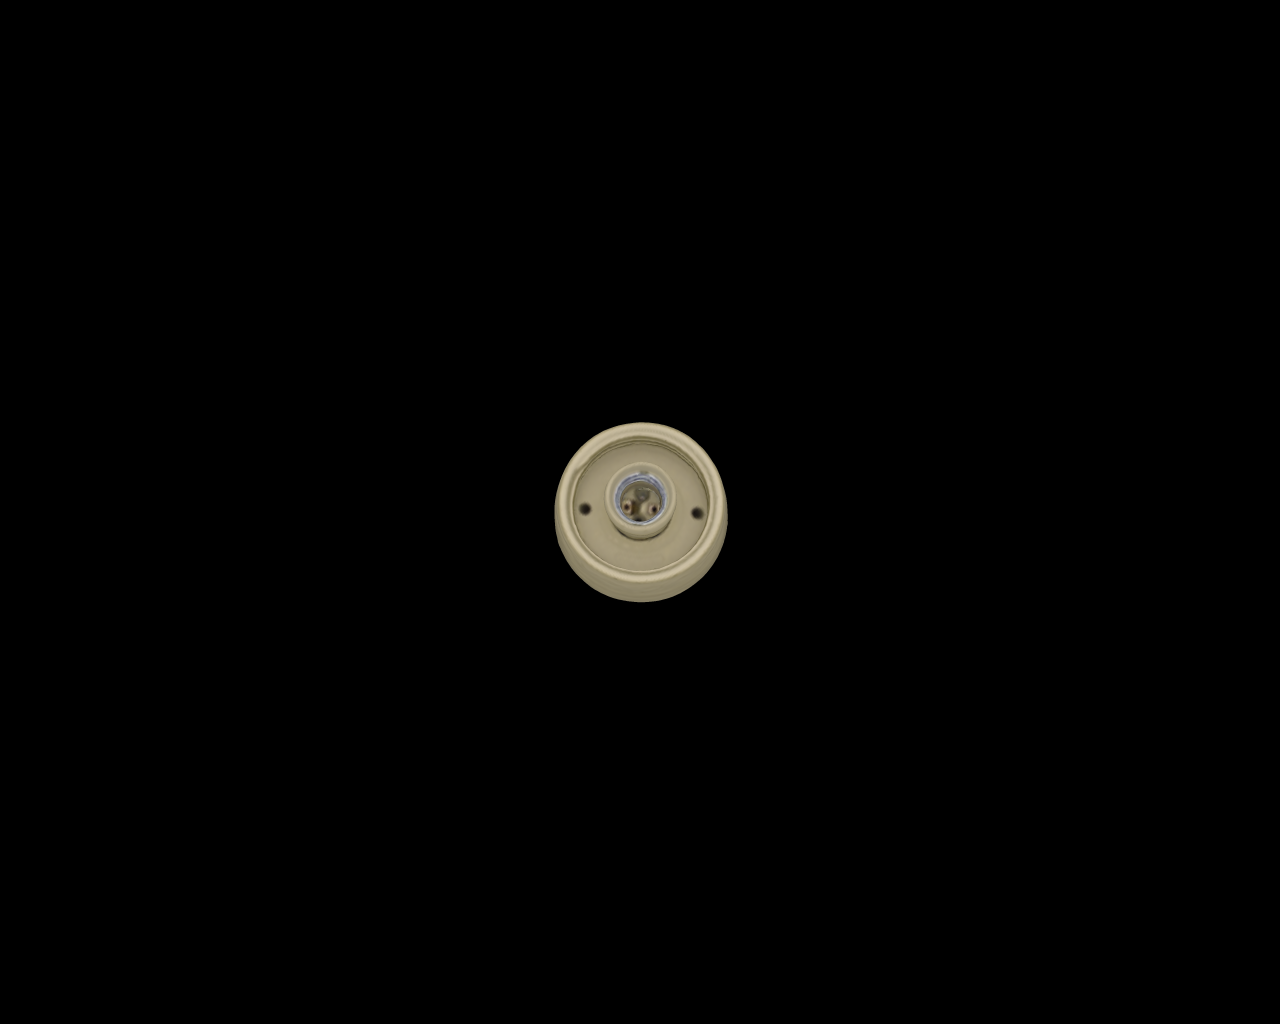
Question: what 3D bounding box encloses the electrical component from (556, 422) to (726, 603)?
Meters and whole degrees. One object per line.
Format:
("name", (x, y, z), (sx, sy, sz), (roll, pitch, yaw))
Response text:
("electrical component", (0.001, -0.003, 0.650), (0.108, 0.108, 0.060), (0, -13, 0))
